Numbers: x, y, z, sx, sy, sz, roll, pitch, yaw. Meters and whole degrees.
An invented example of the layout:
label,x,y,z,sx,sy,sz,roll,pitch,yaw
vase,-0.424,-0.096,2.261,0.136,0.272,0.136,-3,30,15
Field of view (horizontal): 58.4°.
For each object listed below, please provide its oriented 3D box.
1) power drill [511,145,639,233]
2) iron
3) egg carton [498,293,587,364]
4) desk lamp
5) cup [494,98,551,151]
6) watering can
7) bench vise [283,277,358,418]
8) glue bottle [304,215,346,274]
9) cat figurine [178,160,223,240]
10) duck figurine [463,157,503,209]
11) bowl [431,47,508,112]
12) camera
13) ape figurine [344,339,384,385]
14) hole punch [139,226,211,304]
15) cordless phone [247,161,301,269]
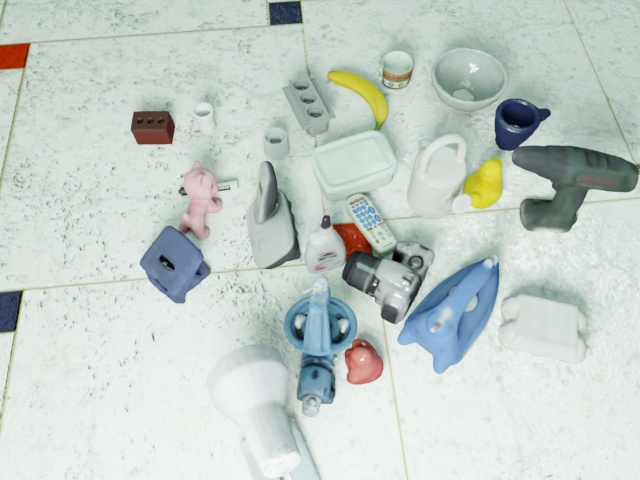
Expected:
label,x,y,z,sx,sy,sz,roll,pitch,yaw
power drill,0.442,-0.096,1.052,0.229,0.208,0.075,2,61,1
iron,0.249,0.097,0.986,0.118,0.141,0.259,36,68,18
egg carton,0.386,0.154,0.996,0.150,0.069,0.107,11,62,6
desk lamp,-0.076,0.279,0.848,0.118,0.214,0.203,-23,64,-11
cup,0.413,-0.234,1.192,0.118,0.095,0.091,-12,62,-6
watering can,0.230,-0.124,1.077,0.101,0.194,0.172,-38,67,-18
bench vise,0.008,0.162,0.907,0.121,0.220,0.207,-10,62,-5
glue bottle,0.009,0.004,1.020,0.078,0.173,0.037,-18,63,-9
cat figurine,-0.235,-0.083,1.100,0.067,0.118,0.128,14,62,8
duck figurine,0.329,-0.119,1.134,0.077,0.086,0.105,31,66,16
bowl,0.323,-0.340,1.261,0.167,0.075,0.167,0,61,0
camera,0.119,0.056,1.033,0.136,0.101,0.143,26,65,14
ape figurine,0.070,0.202,0.958,0.076,0.092,0.078,26,65,14
hole punch,-0.267,0.045,1.046,0.108,0.091,0.101,39,68,19
cordless phone,-0.090,-0.044,1.040,0.094,0.185,0.147,-14,62,-7
